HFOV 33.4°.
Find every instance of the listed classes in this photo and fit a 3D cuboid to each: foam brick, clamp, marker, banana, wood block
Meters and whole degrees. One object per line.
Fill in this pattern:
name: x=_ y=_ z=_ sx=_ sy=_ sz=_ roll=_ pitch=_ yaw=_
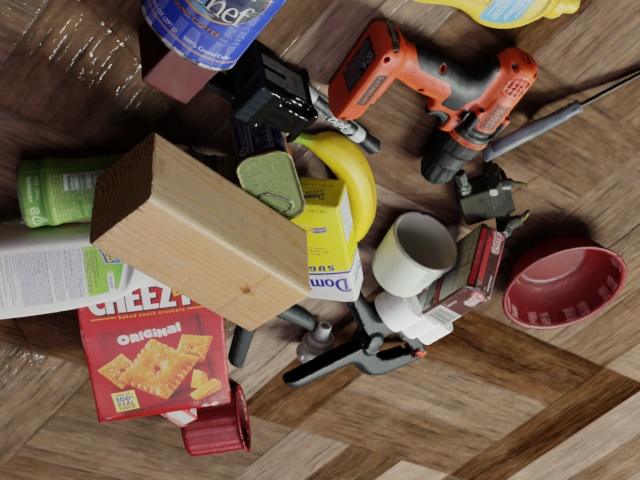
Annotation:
foam brick: x=-0.130 y=-0.175 z=0.980 sx=0.051 sy=0.078 sz=0.053 roll=29 pitch=124 yaw=-36
clamp: x=-0.083 y=0.088 z=1.308 sx=0.120 sy=0.039 sz=0.171 roll=-38 pitch=136 yaw=-7
marker: x=0.022 y=-0.124 z=1.115 sx=0.020 sy=0.020 sz=0.121 roll=-36 pitch=130 yaw=25
banana: x=0.029 y=-0.059 z=1.187 sx=0.070 sy=0.037 sz=0.197 roll=4 pitch=142 yaw=25
clamp: x=0.053 y=0.135 z=1.375 sx=0.209 sy=0.036 sz=0.164 roll=25 pitch=100 yaw=-42
wood block: x=-0.114 y=-0.003 z=1.046 sx=0.091 sy=0.090 sz=0.205 roll=-33 pitch=132 yaw=29

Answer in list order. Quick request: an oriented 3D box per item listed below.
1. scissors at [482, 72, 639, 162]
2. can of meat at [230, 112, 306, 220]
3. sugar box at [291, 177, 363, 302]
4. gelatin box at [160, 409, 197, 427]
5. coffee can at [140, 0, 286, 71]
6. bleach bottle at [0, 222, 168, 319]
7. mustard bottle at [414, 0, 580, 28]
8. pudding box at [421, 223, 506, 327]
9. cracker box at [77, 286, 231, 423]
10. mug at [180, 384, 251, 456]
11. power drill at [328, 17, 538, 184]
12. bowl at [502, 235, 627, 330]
scissors: x=0.261 y=-0.136 z=1.138 sx=0.202 sy=0.016 sz=0.096 roll=-29 pitch=178 yaw=19
can of meat: x=-0.055 y=-0.081 z=1.100 sx=0.057 sy=0.084 sz=0.102 roll=-15 pitch=139 yaw=2
sugar box: x=-0.008 y=0.002 z=1.211 sx=0.093 sy=0.048 sz=0.176 roll=6 pitch=140 yaw=16
gelatin box: x=-0.198 y=0.191 z=1.378 sx=0.030 sy=0.073 sz=0.089 roll=-29 pitch=137 yaw=19
coffee can: x=-0.074 y=-0.230 z=0.913 sx=0.102 sy=0.103 sz=0.140 roll=22 pitch=129 yaw=-33
bleach bottle: x=-0.249 y=0.031 z=1.122 sx=0.250 sy=0.068 sz=0.102 roll=-4 pitch=117 yaw=-4
mustard bottle: x=0.164 y=-0.247 z=0.989 sx=0.191 sy=0.058 sz=0.096 roll=13 pitch=129 yaw=-27
pudding box: x=0.170 y=0.042 z=1.266 sx=0.039 sy=0.090 sz=0.114 roll=28 pitch=150 yaw=-13
cracker box: x=-0.193 y=0.106 z=1.248 sx=0.164 sy=0.072 sz=0.214 roll=-7 pitch=124 yaw=-8
mug: x=-0.144 y=0.236 z=1.440 sx=0.081 sy=0.093 sz=0.117 roll=-10 pitch=113 yaw=3
power drill: x=0.105 y=-0.140 z=1.099 sx=0.187 sy=0.057 sz=0.185 roll=12 pitch=133 yaw=-29
bowl: x=0.303 y=0.044 z=1.355 sx=0.162 sy=0.055 sz=0.162 roll=-7 pitch=139 yaw=-7
